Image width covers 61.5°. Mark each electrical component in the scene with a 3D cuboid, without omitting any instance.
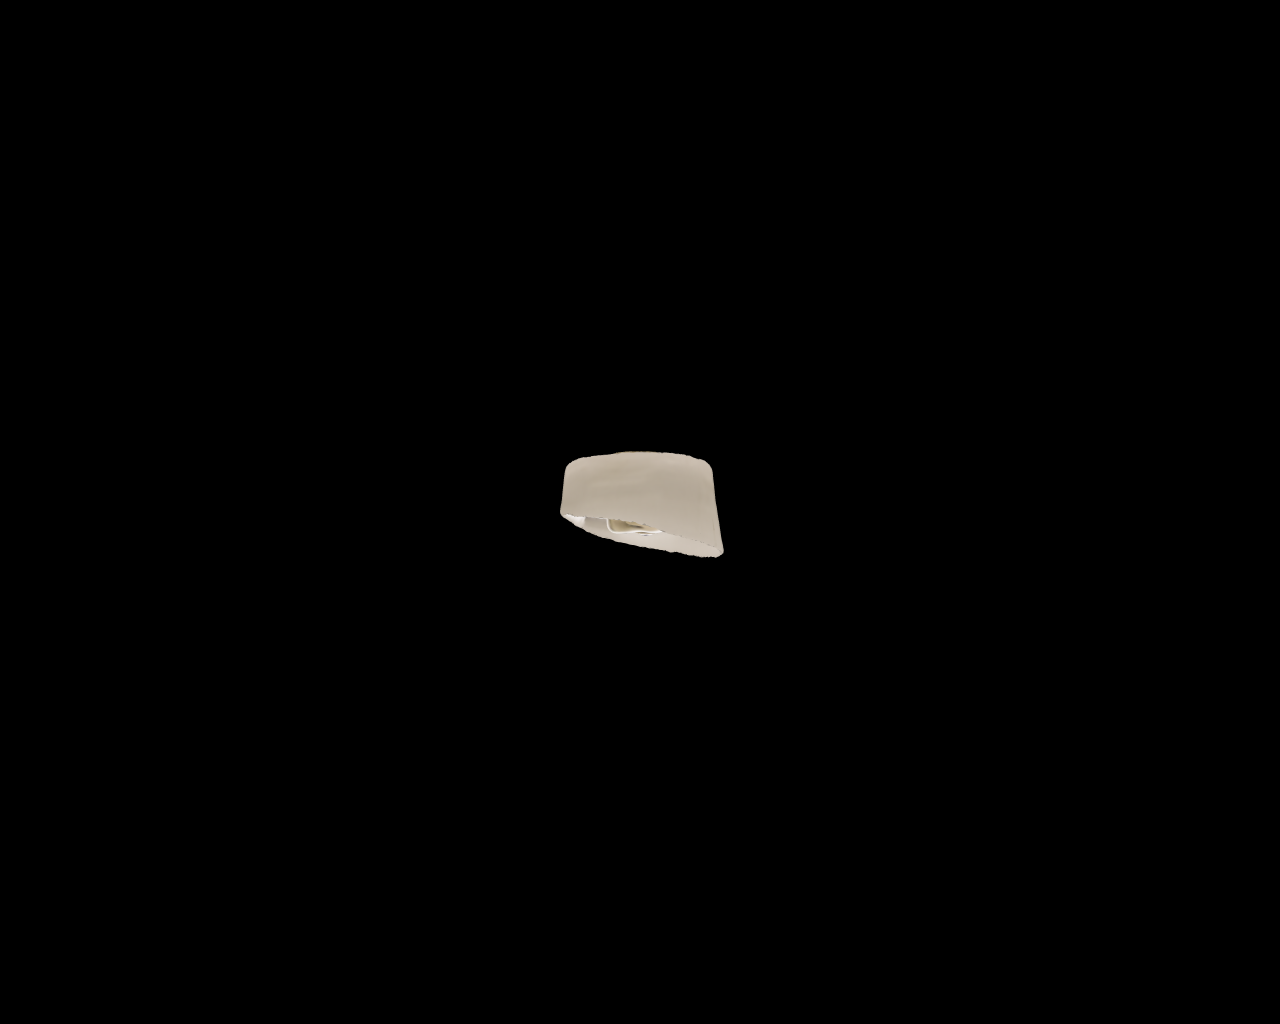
[{"bbox_3d":[0.001,-0.003,0.650,0.099,0.064,0.099,0,-12,0],"label":"electrical component"}]
